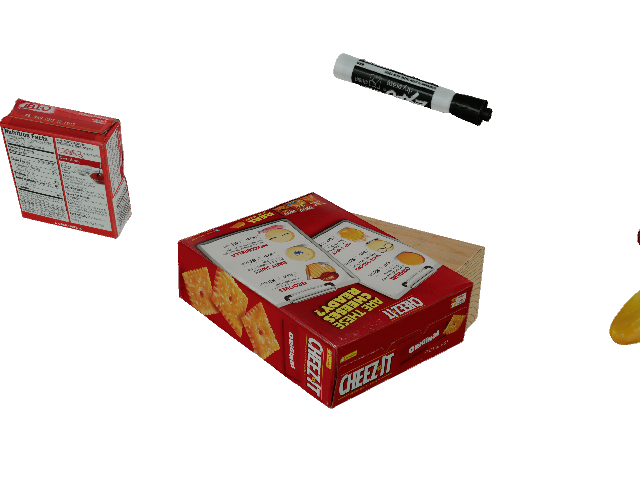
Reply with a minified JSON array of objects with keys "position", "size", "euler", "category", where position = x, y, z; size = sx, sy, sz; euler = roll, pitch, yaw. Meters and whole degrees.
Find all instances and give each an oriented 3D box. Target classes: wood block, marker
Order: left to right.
[{"position":[0.061,0.037,1.154],"size":[0.206,0.091,0.090],"euler":[16,28,26],"category":"wood block"},{"position":[0.067,-0.109,0.771],"size":[0.121,0.020,0.020],"euler":[22,7,20],"category":"marker"}]

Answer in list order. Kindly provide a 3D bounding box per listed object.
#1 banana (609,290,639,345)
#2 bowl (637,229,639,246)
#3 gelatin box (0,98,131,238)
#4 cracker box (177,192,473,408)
[{"position":[0.294,0.039,0.742],"size":[0.198,0.037,0.069],"euler":[-3,33,1],"category":"banana"},{"position":[0.421,0.026,1.146],"size":[0.162,0.055,0.162],"euler":[-1,25,0],"category":"bowl"},{"position":[-0.169,-0.048,0.719],"size":[0.073,0.089,0.030],"euler":[12,45,10],"category":"gelatin box"},{"position":[0.000,0.045,0.946],"size":[0.163,0.072,0.214],"euler":[-21,38,-36],"category":"cracker box"}]
